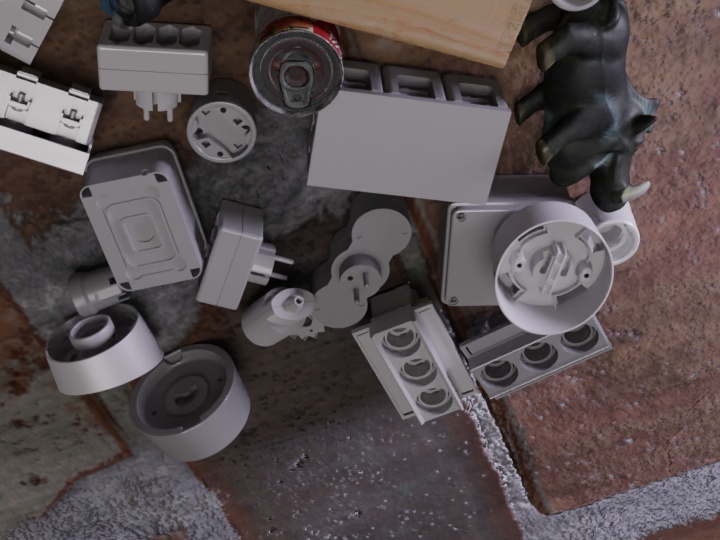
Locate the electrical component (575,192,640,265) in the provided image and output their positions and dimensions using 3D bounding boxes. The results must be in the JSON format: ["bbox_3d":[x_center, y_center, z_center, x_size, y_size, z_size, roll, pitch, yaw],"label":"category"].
[{"bbox_3d":[0.218,-0.036,0.953,0.055,0.047,0.055,-2,126,-2],"label":"electrical component"}]

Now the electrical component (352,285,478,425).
[{"bbox_3d":[0.052,0.078,1.017,0.079,0.063,0.121,-21,125,12],"label":"electrical component"}]

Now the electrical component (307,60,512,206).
[{"bbox_3d":[0.036,-0.114,0.875,0.150,0.061,0.089,6,126,-8],"label":"electrical component"}]

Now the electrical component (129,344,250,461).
[{"bbox_3d":[-0.156,0.130,1.018,0.108,0.108,0.060,-18,132,9],"label":"electrical component"}]

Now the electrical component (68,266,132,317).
[{"bbox_3d":[-0.234,0.017,0.969,0.046,0.040,0.040,-19,125,3],"label":"electrical component"}]

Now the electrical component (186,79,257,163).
[{"bbox_3d":[-0.111,-0.122,0.869,0.055,0.047,0.055,-2,126,-2],"label":"electrical component"}]

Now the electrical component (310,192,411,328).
[{"bbox_3d":[0.000,0.000,0.949,0.052,0.073,0.138,20,123,-17],"label":"electrical component"}]

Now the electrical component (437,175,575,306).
[{"bbox_3d":[0.126,-0.026,0.949,0.109,0.056,0.108,-1,126,-3],"label":"electrical component"}]

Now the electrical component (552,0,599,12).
[{"bbox_3d":[0.158,-0.225,0.805,0.045,0.055,0.045,-2,126,-2],"label":"electrical component"}]

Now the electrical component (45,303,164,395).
[{"bbox_3d":[-0.234,0.076,0.980,0.099,0.099,0.064,-15,120,7],"label":"electrical component"}]

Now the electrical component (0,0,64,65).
[{"bbox_3d":[-0.248,-0.208,0.794,0.056,0.050,0.089,27,120,-22],"label":"electrical component"}]

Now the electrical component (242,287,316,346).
[{"bbox_3d":[-0.072,0.039,0.970,0.043,0.043,0.081,24,153,-20],"label":"electrical component"}]

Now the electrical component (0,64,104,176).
[{"bbox_3d":[-0.268,-0.126,0.845,0.121,0.078,0.063,17,101,-16],"label":"electrical component"}]

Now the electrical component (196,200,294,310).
[{"bbox_3d":[-0.097,-0.009,0.954,0.076,0.047,0.083,14,124,-14],"label":"electrical component"}]

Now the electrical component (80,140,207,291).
[{"bbox_3d":[-0.182,-0.047,0.914,0.078,0.057,0.113,-11,126,5],"label":"electrical component"}]

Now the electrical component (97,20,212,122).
[{"bbox_3d":[-0.160,-0.150,0.846,0.083,0.047,0.075,2,128,-5],"label":"electrical component"}]

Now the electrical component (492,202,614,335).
[{"bbox_3d":[0.157,-0.004,0.890,0.099,0.064,0.099,-2,126,-2],"label":"electrical component"}]

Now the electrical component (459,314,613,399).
[{"bbox_3d":[0.163,0.063,1.013,0.121,0.063,0.078,-26,124,15],"label":"electrical component"}]
